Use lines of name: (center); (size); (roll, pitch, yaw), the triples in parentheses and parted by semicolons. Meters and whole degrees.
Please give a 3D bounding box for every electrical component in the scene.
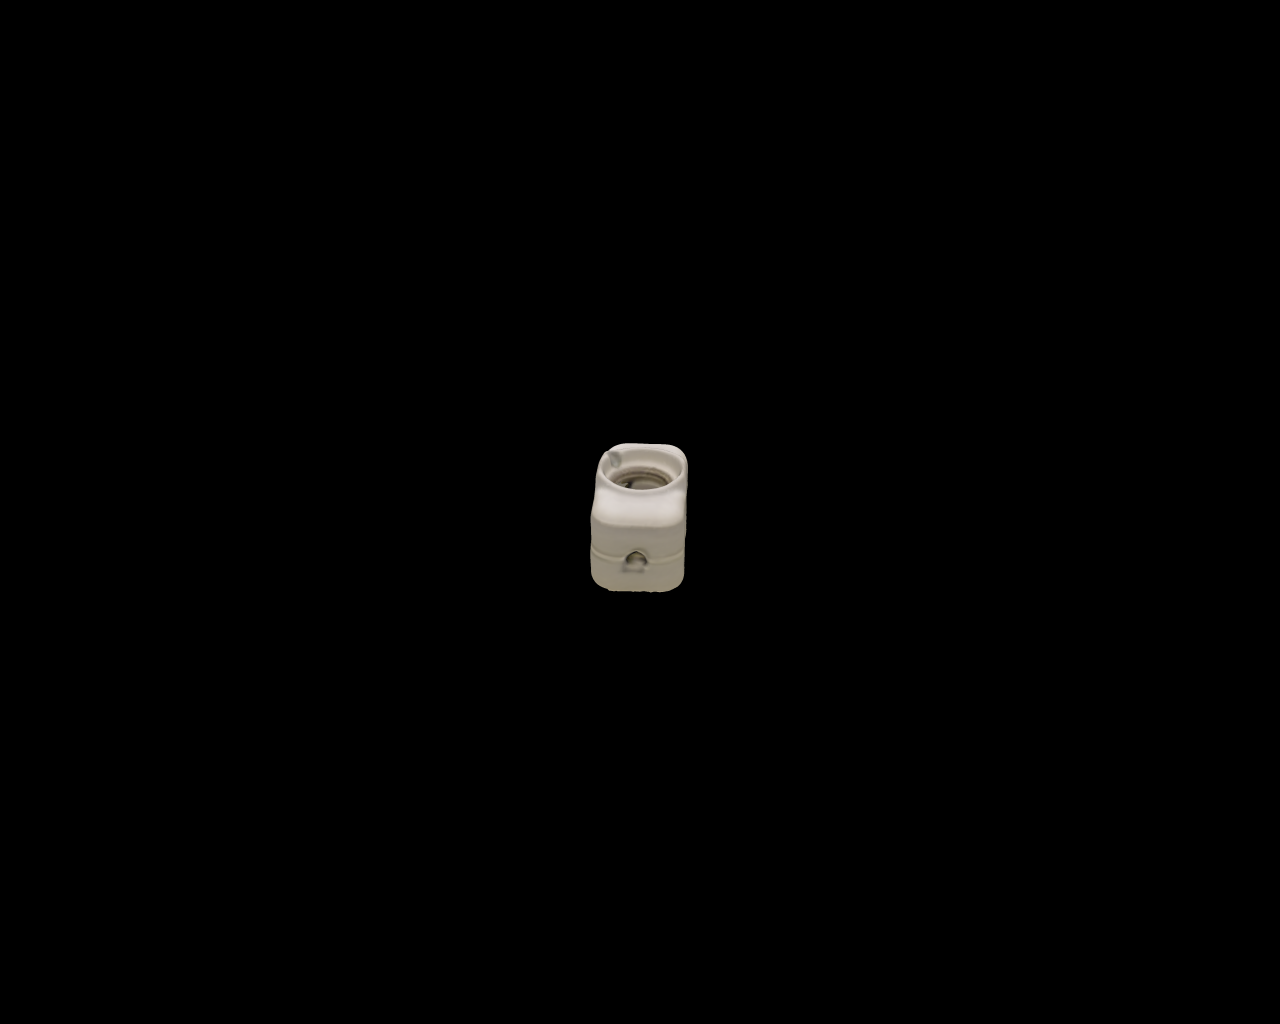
electrical component: (0.001, -0.003, 0.650); (0.054, 0.059, 0.095); (2, 31, 3)
